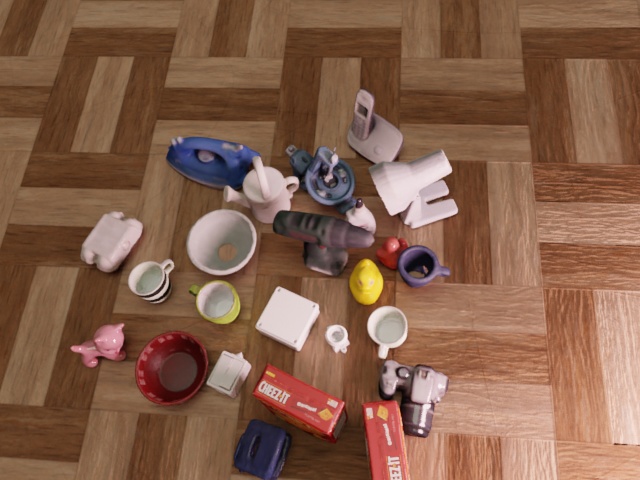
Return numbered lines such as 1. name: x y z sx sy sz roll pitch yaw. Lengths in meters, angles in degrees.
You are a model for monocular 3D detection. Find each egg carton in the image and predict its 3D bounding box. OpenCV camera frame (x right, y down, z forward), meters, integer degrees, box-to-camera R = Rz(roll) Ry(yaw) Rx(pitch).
1. egg carton: -0.507 0.004 1.399 0.107 0.069 0.150 22 70 14

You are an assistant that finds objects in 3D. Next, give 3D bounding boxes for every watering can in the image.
1. watering can: -0.138 -0.121 1.357 0.173 0.194 0.100 -35 68 -11

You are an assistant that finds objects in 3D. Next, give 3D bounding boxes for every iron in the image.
1. iron: -0.289 -0.217 1.441 0.258 0.141 0.119 10 67 9

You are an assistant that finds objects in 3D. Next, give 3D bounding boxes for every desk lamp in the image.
1. desk lamp: 0.217 -0.120 1.318 0.203 0.214 0.118 -19 66 -4

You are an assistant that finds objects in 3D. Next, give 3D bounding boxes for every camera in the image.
1. camera: 0.186 0.329 1.182 0.143 0.101 0.137 10 67 9

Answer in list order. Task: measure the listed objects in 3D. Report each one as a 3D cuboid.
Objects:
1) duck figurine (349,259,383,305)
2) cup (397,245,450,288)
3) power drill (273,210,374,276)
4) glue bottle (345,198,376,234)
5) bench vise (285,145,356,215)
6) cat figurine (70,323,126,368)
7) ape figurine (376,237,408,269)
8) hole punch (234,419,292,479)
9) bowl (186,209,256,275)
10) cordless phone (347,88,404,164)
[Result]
1. duck figurine: 0.105 0.087 1.304 0.077 0.086 0.104 0 66 5
2. cup: 0.232 0.072 1.296 0.117 0.095 0.092 12 67 10
3. power drill: 0.012 0.005 1.281 0.229 0.208 0.076 16 68 11
4. glue bottle: 0.090 -0.052 1.320 0.078 0.173 0.037 -18 66 -3
5. bench vise: -0.010 -0.162 1.351 0.207 0.220 0.121 22 70 14
6. cat figurine: -0.485 0.230 1.270 0.128 0.118 0.067 -14 65 -2
7. ape figurine: 0.168 0.022 1.325 0.078 0.092 0.076 -8 65 1
8. hole punch: -0.121 0.429 1.167 0.101 0.091 0.109 16 68 11
9. bowl: -0.228 0.015 1.369 0.167 0.075 0.167 -2 66 4
10. cordless phone: 0.137 -0.280 1.411 0.147 0.185 0.094 35 73 18
